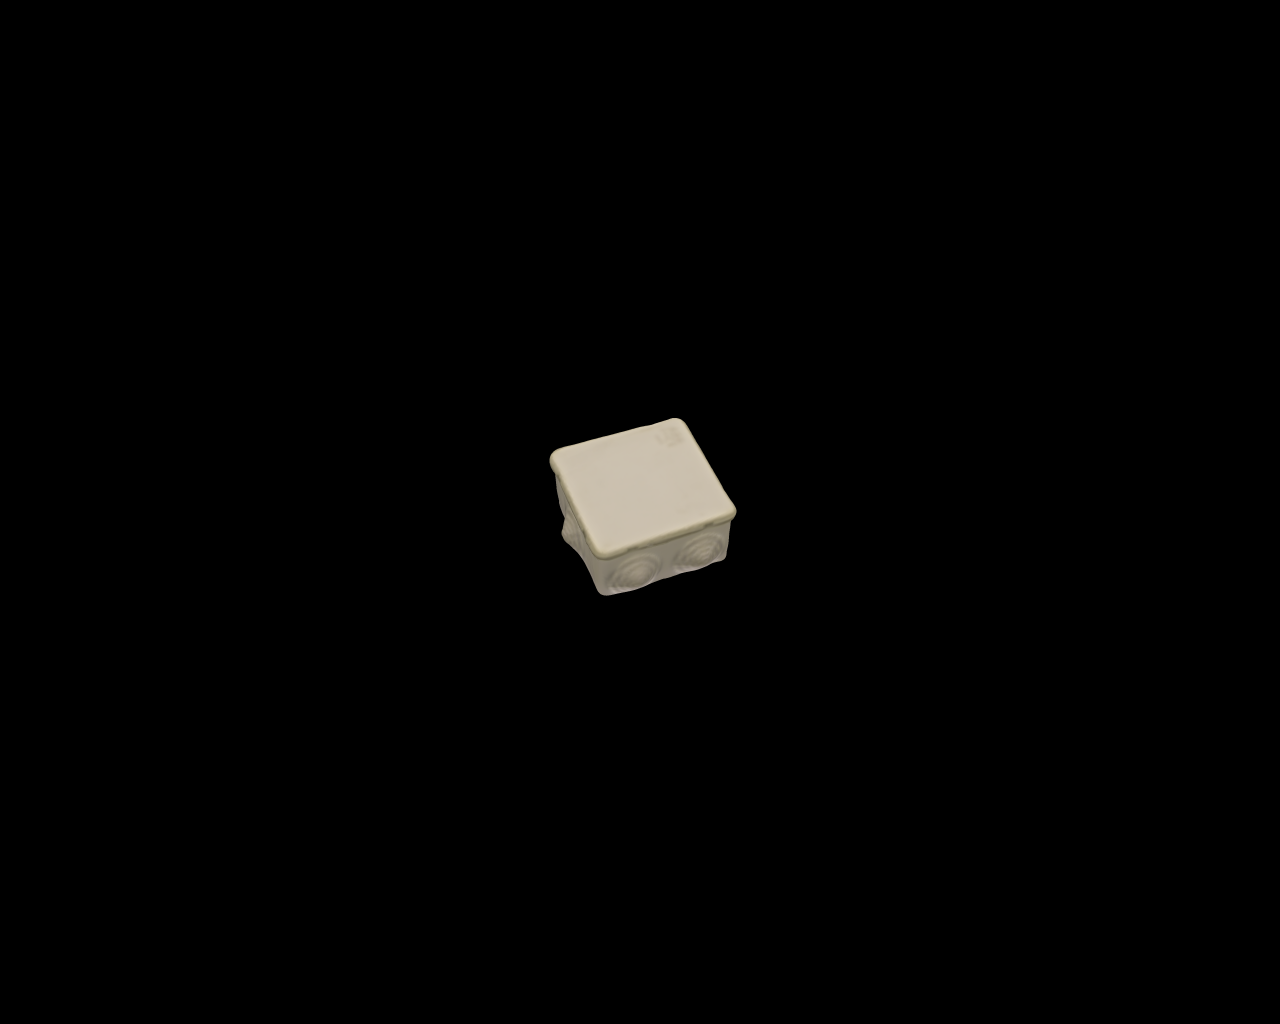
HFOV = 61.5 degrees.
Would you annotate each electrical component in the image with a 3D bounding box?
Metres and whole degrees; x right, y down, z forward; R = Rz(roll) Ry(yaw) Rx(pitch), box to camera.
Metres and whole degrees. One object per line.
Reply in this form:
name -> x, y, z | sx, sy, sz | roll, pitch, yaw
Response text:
electrical component -> 0.001, -0.003, 0.650 | 0.100, 0.100, 0.048 | -17, -39, -14
